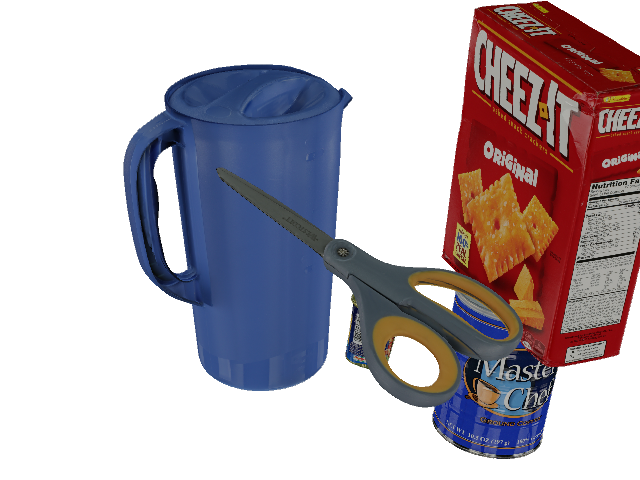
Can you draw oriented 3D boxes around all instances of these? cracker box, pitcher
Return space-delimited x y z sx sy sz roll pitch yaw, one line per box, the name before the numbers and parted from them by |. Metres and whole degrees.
cracker box | 0.160 -0.042 0.765 0.072 0.214 0.164 -9 33 -19
pitcher | -0.057 -0.005 0.831 0.149 0.243 0.145 4 27 9

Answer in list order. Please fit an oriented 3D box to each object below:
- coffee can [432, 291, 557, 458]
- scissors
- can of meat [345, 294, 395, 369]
coffee can | 0.161 0.108 0.957 0.103 0.140 0.103 6 23 -3
scissors | 0.010 0.026 0.585 0.202 0.096 0.016 23 -40 12
can of meat | 0.066 0.094 1.275 0.057 0.084 0.102 12 26 8
